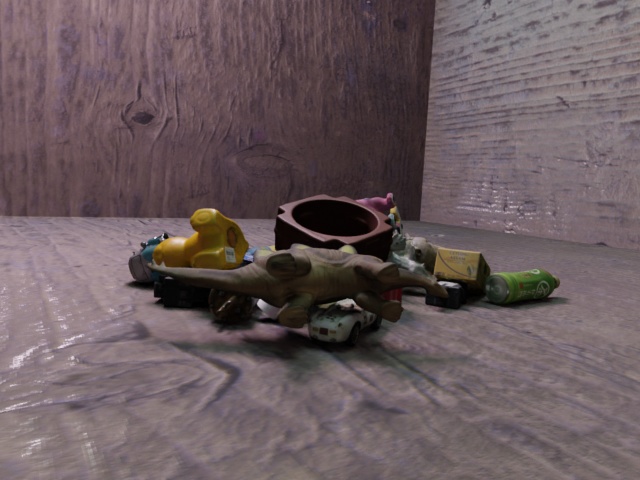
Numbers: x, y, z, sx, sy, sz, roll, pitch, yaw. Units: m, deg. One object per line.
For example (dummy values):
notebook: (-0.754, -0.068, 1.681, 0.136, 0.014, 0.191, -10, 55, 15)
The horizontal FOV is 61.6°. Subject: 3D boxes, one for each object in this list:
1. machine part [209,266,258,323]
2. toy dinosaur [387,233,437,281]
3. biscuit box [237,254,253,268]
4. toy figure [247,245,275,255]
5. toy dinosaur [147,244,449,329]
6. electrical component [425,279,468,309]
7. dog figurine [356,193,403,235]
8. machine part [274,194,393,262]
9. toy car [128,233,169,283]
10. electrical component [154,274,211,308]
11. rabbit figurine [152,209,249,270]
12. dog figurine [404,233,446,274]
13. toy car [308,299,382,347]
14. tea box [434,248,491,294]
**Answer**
machine part: (-0.146, 0.095, 0.982, 0.079, 0.079, 0.243, 3, 6, 4)
toy dinosaur: (0.075, 0.067, 1.224, 0.405, 0.131, 0.192, -4, -10, -2)
biscuit box: (-0.210, 0.055, 1.181, 0.203, 0.062, 0.059, 10, 8, 29)
toy figure: (-0.124, 0.050, 1.353, 0.180, 0.089, 0.082, 2, 13, -29)
toy dinosaur: (-0.037, 0.059, 0.821, 0.472, 0.105, 0.198, 5, 6, -6)
electrical component: (0.262, 0.115, 1.129, 0.075, 0.047, 0.119, 6, 7, 26)
dog figurine: (0.090, -0.038, 1.345, 0.219, 0.108, 0.191, -6, -36, 16)
machine part: (0.026, -0.009, 1.062, 0.201, 0.087, 0.202, -20, 39, -41)
toy car: (-0.375, 0.050, 1.203, 0.103, 0.109, 0.162, -18, 5, -20)
electrical component: (-0.251, 0.093, 1.048, 0.134, 0.058, 0.115, 3, 4, 1)
rabbit figurine: (-0.237, 0.013, 1.044, 0.173, 0.121, 0.162, -14, -2, 16)
dog figurine: (0.306, 0.050, 1.375, 0.191, 0.121, 0.172, 4, 0, 4)
toy car: (0.046, 0.127, 0.876, 0.074, 0.056, 0.201, 6, 7, 24)
tea box: (0.329, 0.073, 1.230, 0.098, 0.068, 0.169, 7, -11, 25)
